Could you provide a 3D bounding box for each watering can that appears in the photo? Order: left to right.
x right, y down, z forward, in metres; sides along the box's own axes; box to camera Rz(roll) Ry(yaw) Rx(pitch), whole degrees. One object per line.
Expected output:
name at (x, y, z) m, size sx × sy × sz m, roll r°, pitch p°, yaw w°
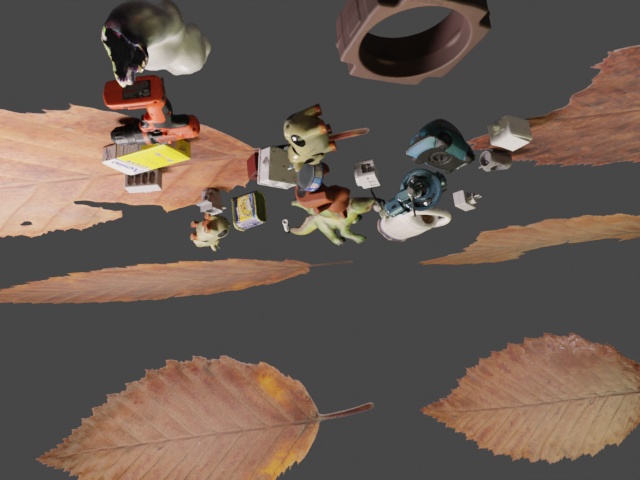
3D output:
watering can at (0.273, -0.072, 1.728) m, size 0.347 × 0.105 × 0.221 m, roll 5°, pitch 161°, yaw -30°

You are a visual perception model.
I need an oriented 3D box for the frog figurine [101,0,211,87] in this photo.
frog figurine at (-0.238, -0.306, 0.781) m, size 0.162 × 0.123 × 0.135 m, roll -39°, pitch 177°, yaw -39°

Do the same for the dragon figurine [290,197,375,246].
dragon figurine at (0.005, -0.083, 1.658) m, size 0.409 × 0.124 × 0.239 m, roll -5°, pitch 149°, yaw 34°
